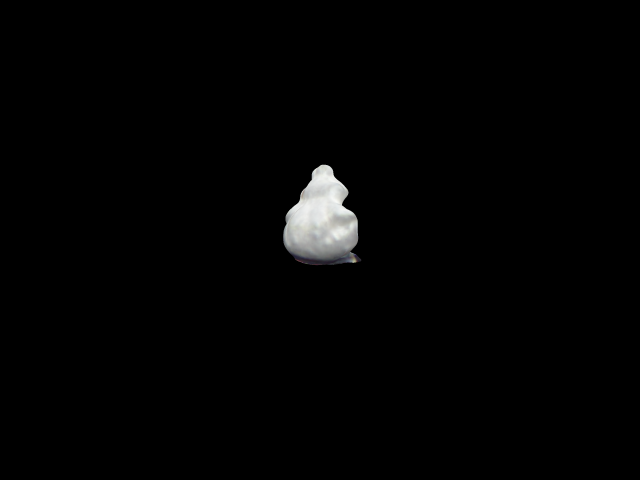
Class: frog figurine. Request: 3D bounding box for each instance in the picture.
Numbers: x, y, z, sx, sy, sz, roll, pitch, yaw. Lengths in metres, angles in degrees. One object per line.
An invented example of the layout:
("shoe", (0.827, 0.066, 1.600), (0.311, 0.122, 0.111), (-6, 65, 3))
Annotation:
("frog figurine", (0.003, -0.043, 0.850), (0.123, 0.158, 0.138), (-9, 14, -39))
